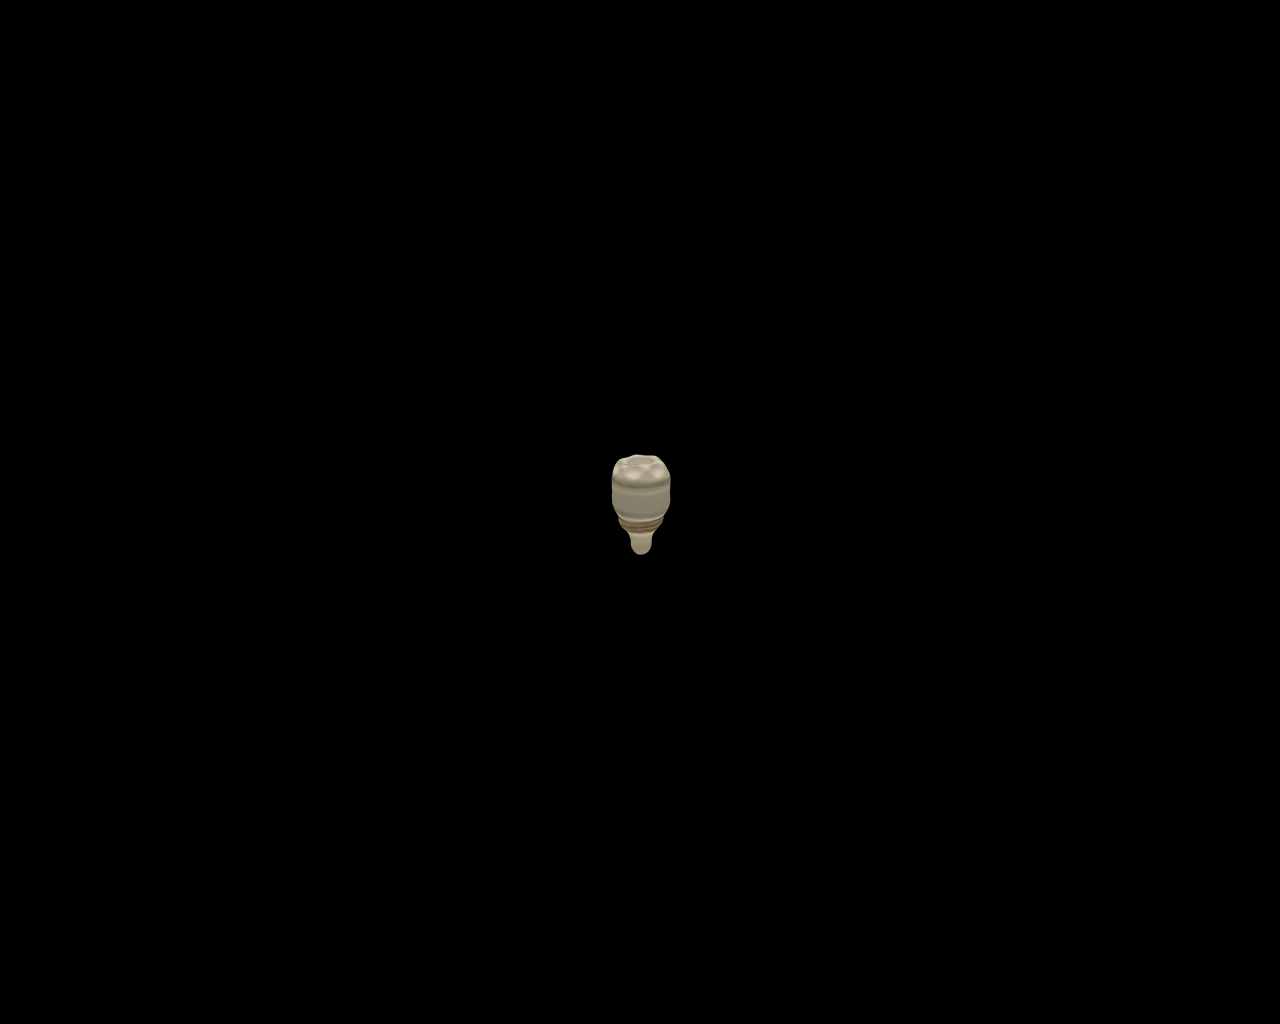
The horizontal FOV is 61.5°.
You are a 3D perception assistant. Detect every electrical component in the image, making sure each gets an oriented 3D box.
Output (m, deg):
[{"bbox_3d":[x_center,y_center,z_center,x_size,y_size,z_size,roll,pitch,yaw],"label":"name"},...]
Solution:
[{"bbox_3d":[0.001,-0.003,0.650,0.035,0.061,0.035,0,19,0],"label":"electrical component"}]
